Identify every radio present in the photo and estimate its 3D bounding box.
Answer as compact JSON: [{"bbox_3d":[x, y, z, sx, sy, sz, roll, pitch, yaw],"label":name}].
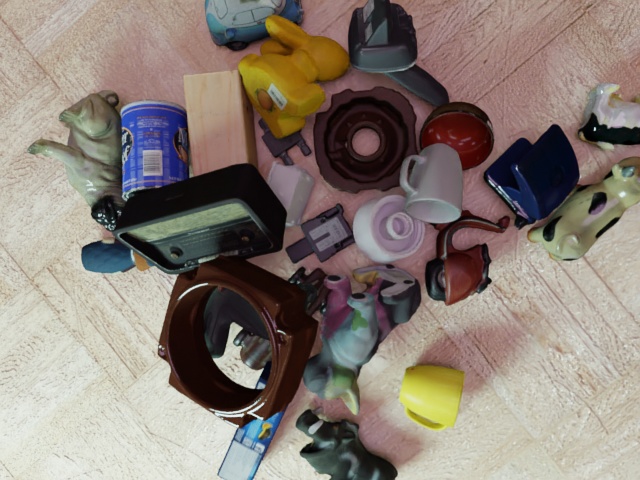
[{"bbox_3d":[-0.169,-0.023,0.782,0.230,0.131,0.073,-11,50,25],"label":"radio"}]

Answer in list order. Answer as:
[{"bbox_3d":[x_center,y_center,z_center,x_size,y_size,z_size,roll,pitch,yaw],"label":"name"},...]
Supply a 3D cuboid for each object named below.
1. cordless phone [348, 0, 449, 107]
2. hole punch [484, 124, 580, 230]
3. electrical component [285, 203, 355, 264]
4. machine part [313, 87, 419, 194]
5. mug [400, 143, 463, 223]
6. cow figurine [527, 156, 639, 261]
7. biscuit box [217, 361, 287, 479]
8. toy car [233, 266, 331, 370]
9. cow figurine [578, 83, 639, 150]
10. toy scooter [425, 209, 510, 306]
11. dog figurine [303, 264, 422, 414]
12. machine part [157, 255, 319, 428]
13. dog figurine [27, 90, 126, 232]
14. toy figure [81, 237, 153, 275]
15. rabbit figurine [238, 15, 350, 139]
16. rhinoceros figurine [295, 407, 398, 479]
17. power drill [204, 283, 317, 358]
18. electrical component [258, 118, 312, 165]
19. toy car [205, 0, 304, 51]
[{"bbox_3d":[0.136,-0.292,0.847,0.184,0.147,0.089,26,134,-27],"label":"cordless phone"},{"bbox_3d":[0.337,-0.100,0.823,0.142,0.092,0.116,-43,91,-17],"label":"hole punch"},{"bbox_3d":[-0.002,-0.003,0.878,0.119,0.048,0.074,-26,90,2],"label":"electrical component"},{"bbox_3d":[0.073,-0.157,0.864,0.179,0.056,0.179,0,93,4],"label":"machine part"},{"bbox_3d":[0.165,-0.092,0.805,0.109,0.081,0.107,23,65,-23],"label":"mug"},{"bbox_3d":[0.421,-0.049,0.813,0.085,0.127,0.195,44,96,-3],"label":"cow figurine"},{"bbox_3d":[-0.100,0.297,0.865,0.059,0.063,0.202,25,106,2],"label":"biscuit box"},{"bbox_3d":[-0.056,0.132,0.884,0.089,0.053,0.202,43,95,4],"label":"toy car"},{"bbox_3d":[0.496,-0.179,0.833,0.167,0.068,0.098,15,99,6],"label":"cow figurine"},{"bbox_3d":[0.235,0.012,0.854,0.135,0.075,0.183,-1,87,1],"label":"toy scooter"},{"bbox_3d":[0.064,0.160,0.850,0.191,0.109,0.219,-9,116,-33],"label":"dog figurine"},{"bbox_3d":[-0.119,0.138,0.744,0.201,0.087,0.201,25,104,22],"label":"machine part"},{"bbox_3d":[-0.340,-0.125,0.877,0.172,0.121,0.190,-45,103,7],"label":"dog figurine"},{"bbox_3d":[-0.313,0.022,0.890,0.155,0.064,0.058,-4,55,-1],"label":"toy figure"},{"bbox_3d":[-0.034,-0.264,0.842,0.173,0.122,0.162,-37,81,-23],"label":"rabbit figurine"},{"bbox_3d":[0.038,0.353,0.876,0.190,0.073,0.112,36,95,1],"label":"rhinoceros figurine"},{"bbox_3d":[-0.114,0.081,0.840,0.208,0.086,0.232,12,84,22],"label":"power drill"},{"bbox_3d":[-0.060,-0.169,0.887,0.063,0.021,0.094,-34,89,4],"label":"electrical component"},{"bbox_3d":[-0.110,-0.370,0.843,0.162,0.103,0.109,-8,93,5],"label":"toy car"}]
